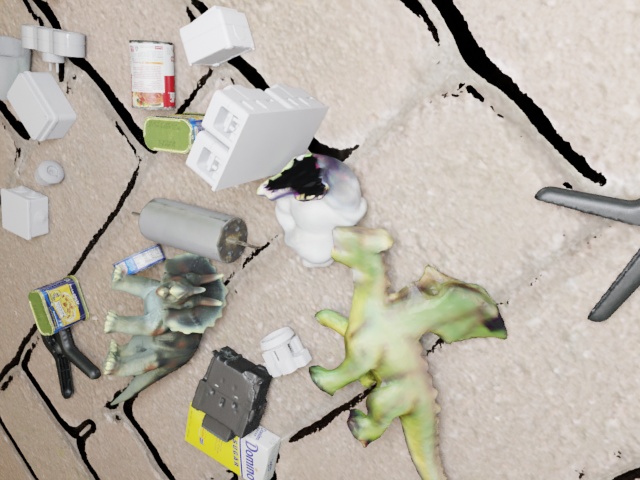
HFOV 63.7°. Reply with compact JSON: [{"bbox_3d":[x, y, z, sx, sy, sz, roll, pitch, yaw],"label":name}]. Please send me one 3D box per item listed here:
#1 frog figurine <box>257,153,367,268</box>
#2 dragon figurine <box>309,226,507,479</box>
[{"bbox_3d":[0.002,-0.036,0.716,0.137,0.126,0.156,-8,136,24],"label":"frog figurine"},{"bbox_3d":[0.132,0.153,0.683,0.240,0.124,0.409,-38,93,24],"label":"dragon figurine"}]
